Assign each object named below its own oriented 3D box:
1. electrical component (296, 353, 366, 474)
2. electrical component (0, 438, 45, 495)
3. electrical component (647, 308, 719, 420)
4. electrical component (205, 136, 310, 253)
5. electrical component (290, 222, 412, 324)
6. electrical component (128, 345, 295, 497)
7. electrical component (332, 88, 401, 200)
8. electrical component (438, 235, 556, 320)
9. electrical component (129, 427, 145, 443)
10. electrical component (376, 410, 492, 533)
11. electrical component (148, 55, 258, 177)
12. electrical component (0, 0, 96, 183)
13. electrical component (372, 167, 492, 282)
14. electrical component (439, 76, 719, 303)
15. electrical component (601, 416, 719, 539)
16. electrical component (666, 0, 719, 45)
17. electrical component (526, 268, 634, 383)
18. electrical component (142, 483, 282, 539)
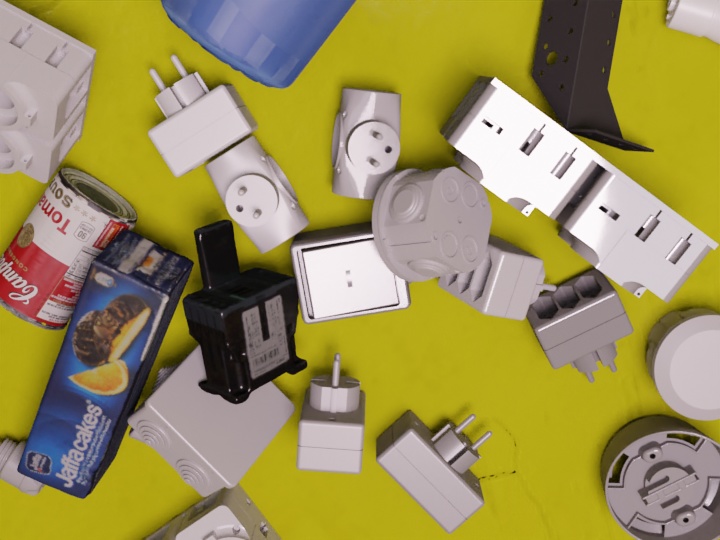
[{"bbox_3d":[-0.019,0.101,0.804,0.047,0.083,0.075,4,101,0],"label":"electrical component"},{"bbox_3d":[-0.272,0.148,0.842,0.061,0.035,0.035,30,100,-2],"label":"electrical component"},{"bbox_3d":[0.257,0.068,0.810,0.080,0.051,0.080,0,101,1],"label":"electrical component"},{"bbox_3d":[-0.076,-0.052,0.777,0.044,0.079,0.077,-32,99,7],"label":"electrical component"},{"bbox_3d":[0.000,0.000,0.795,0.096,0.061,0.061,-9,101,3],"label":"electrical component"},{"bbox_3d":[-0.111,0.108,0.802,0.099,0.099,0.048,46,138,-7],"label":"electrical component"},{"bbox_3d":[0.007,-0.089,0.769,0.044,0.079,0.077,5,101,-9],"label":"electrical component"},{"bbox_3d":[0.111,0.005,0.797,0.077,0.066,0.047,10,103,-31],"label":"electrical component"},{"bbox_3d":[-0.140,0.127,0.833,0.065,0.044,0.044,36,99,-10],"label":"electrical component"},{"bbox_3d":[0.067,0.143,0.828,0.076,0.047,0.083,-43,97,8],"label":"electrical component"},{"bbox_3d":[-0.123,-0.118,0.782,0.066,0.047,0.076,-31,98,7],"label":"electrical component"},{"bbox_3d":[-0.286,-0.144,0.743,0.186,0.105,0.060,28,57,-4],"label":"electrical component"},{"bbox_3d":[0.051,-0.033,0.753,0.051,0.080,0.080,-5,104,44],"label":"electrical component"},{"bbox_3d":[0.146,-0.057,0.760,0.186,0.105,0.060,35,99,-6],"label":"electrical component"},{"bbox_3d":[0.235,0.161,0.821,0.099,0.064,0.099,0,101,1],"label":"electrical component"},{"bbox_3d":[0.253,-0.182,0.768,0.065,0.044,0.044,17,101,3],"label":"electrical component"},{"bbox_3d":[0.170,0.051,0.810,0.066,0.047,0.076,-26,113,6],"label":"electrical component"},{"bbox_3d":[-0.136,0.249,0.845,0.150,0.061,0.089,-35,98,7],"label":"electrical component"}]
